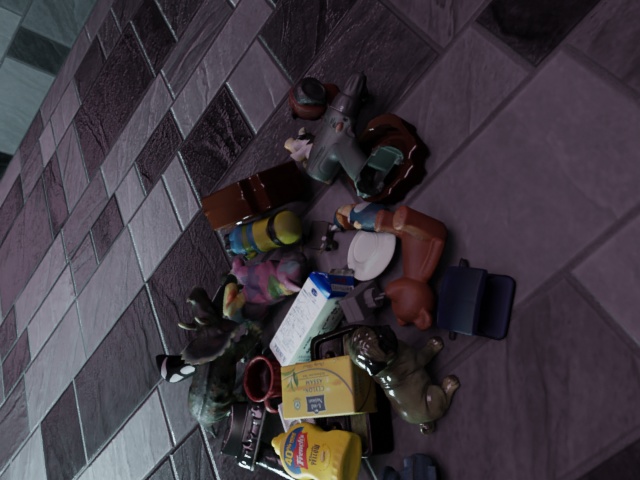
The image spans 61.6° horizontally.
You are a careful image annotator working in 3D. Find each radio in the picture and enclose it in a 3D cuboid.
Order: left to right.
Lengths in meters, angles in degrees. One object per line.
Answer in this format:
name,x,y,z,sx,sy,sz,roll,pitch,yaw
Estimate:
radio,0.055,0.280,1.001,0.131,0.073,0.229,-20,65,38

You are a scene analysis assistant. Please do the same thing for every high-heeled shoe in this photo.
high-heeled shoe,-0.325,0.284,1.340,0.249,0.086,0.145,15,101,31

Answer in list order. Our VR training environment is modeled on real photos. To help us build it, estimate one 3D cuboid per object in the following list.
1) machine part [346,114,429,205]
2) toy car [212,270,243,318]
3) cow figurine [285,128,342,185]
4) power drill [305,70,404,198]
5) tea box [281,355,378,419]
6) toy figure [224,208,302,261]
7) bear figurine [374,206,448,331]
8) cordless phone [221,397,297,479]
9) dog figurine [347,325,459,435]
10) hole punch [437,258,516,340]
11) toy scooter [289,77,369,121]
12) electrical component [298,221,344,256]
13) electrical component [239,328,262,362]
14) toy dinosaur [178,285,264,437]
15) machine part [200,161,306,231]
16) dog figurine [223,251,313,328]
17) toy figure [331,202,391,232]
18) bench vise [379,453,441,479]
machine part,0.131,-0.157,1.068,0.179,0.056,0.179,-13,70,41
toy car,-0.232,0.157,1.319,0.074,0.056,0.201,41,108,35
cow figurine,-0.012,-0.204,1.206,0.098,0.068,0.168,-53,52,11
power drill,0.068,-0.195,1.044,0.207,0.086,0.232,47,114,36
tea box,0.013,0.261,0.949,0.170,0.068,0.098,-21,64,37
toy figure,-0.122,-0.008,1.154,0.180,0.089,0.082,-14,106,16
bear figurine,0.151,0.052,0.946,0.120,0.132,0.195,-177,106,-72
cordless phone,-0.105,0.415,1.123,0.184,0.088,0.146,8,82,32
dog figurine,0.122,0.228,0.872,0.121,0.190,0.172,-36,57,31
hole punch,0.239,0.099,0.874,0.116,0.092,0.142,5,85,47
toy scooter,0.006,-0.286,1.161,0.135,0.184,0.075,-42,59,58
electrical component,-0.003,-0.004,1.157,0.102,0.045,0.078,16,91,44
electrical component,-0.160,0.249,1.235,0.063,0.021,0.094,31,118,34
toy dinosaur,-0.228,0.299,1.142,0.131,0.192,0.404,15,106,22
machine part,-0.147,-0.097,1.209,0.201,0.201,0.087,-20,97,39
dog figurine,-0.100,0.113,1.174,0.219,0.108,0.191,9,84,42
toy figure,0.076,-0.046,1.065,0.155,0.064,0.057,6,98,53
bench vise,0.113,0.461,0.849,0.241,0.128,0.224,-16,59,21
